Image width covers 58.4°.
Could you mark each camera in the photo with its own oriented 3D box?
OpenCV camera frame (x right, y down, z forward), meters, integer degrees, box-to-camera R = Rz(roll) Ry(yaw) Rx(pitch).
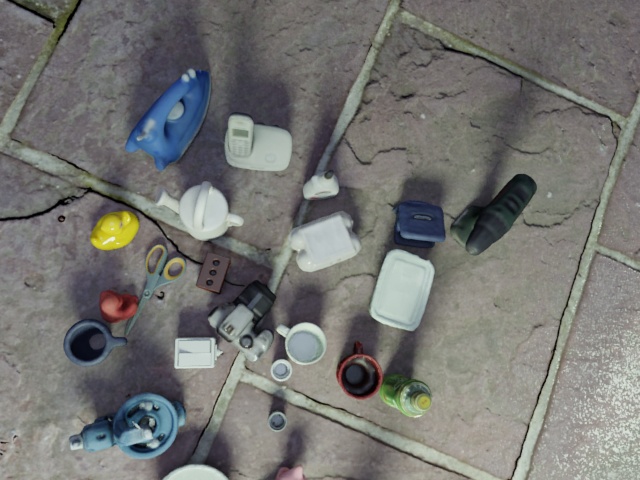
[{"bbox_3d":[-0.143,0.163,1.195,0.143,0.100,0.137,41,79,0],"label":"camera"}]

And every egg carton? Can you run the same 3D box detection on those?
[{"bbox_3d":[0.012,0.004,1.256,0.150,0.069,0.107,-22,85,-10],"label":"egg carton"}]

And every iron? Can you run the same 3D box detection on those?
[{"bbox_3d":[-0.311,-0.285,1.220,0.118,0.141,0.258,30,79,-2],"label":"iron"}]

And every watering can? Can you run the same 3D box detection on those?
[{"bbox_3d":[-0.245,-0.061,1.168,0.173,0.194,0.101,-6,82,-8],"label":"watering can"}]

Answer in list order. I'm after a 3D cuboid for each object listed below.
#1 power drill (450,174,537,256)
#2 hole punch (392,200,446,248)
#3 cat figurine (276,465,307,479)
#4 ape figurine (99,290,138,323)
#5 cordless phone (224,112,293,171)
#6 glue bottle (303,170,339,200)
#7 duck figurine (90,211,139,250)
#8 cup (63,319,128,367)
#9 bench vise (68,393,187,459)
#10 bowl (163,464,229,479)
[{"bbox_3d":[0.363,-0.041,1.240,0.075,0.208,0.230,43,79,1],"label":"power drill"},{"bbox_3d":[0.221,-0.039,1.280,0.109,0.091,0.101,6,81,-7],"label":"hole punch"},{"bbox_3d":[-0.073,0.507,1.144,0.128,0.117,0.067,-41,88,-11],"label":"cat figurine"},{"bbox_3d":[-0.418,0.132,1.167,0.078,0.092,0.076,45,79,1],"label":"ape figurine"},{"bbox_3d":[-0.129,-0.214,1.211,0.147,0.185,0.094,3,81,-7],"label":"cordless phone"},{"bbox_3d":[0.009,-0.122,1.222,0.078,0.173,0.037,-10,83,-9],"label":"glue bottle"},{"bbox_3d":[-0.433,-0.025,1.192,0.105,0.086,0.077,-35,87,-11],"label":"duck figurine"},{"bbox_3d":[-0.441,0.205,1.152,0.118,0.095,0.092,-2,82,-8],"label":"cup"},{"bbox_3d":[-0.361,0.371,1.074,0.207,0.219,0.121,-30,86,-11],"label":"bench vise"},{"bbox_3d":[-0.248,0.525,1.139,0.167,0.074,0.167,1,81,-7],"label":"bowl"}]
